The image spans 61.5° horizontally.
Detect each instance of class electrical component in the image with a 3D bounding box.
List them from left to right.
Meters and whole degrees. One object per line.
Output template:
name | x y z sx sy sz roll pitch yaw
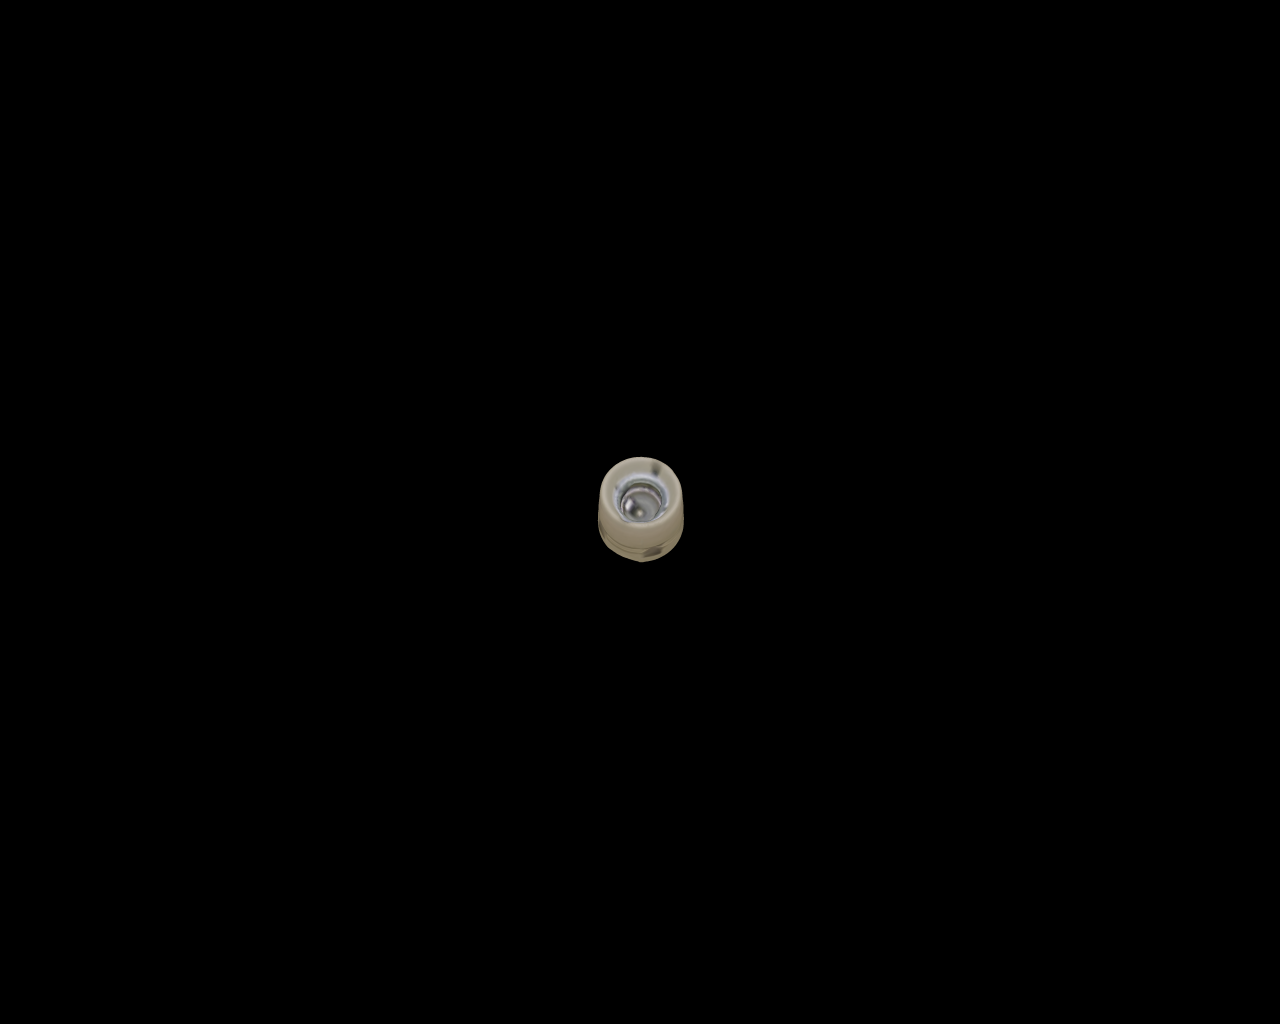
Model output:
electrical component | 0.001 -0.003 0.650 0.055 0.055 0.047 0 -25 0
